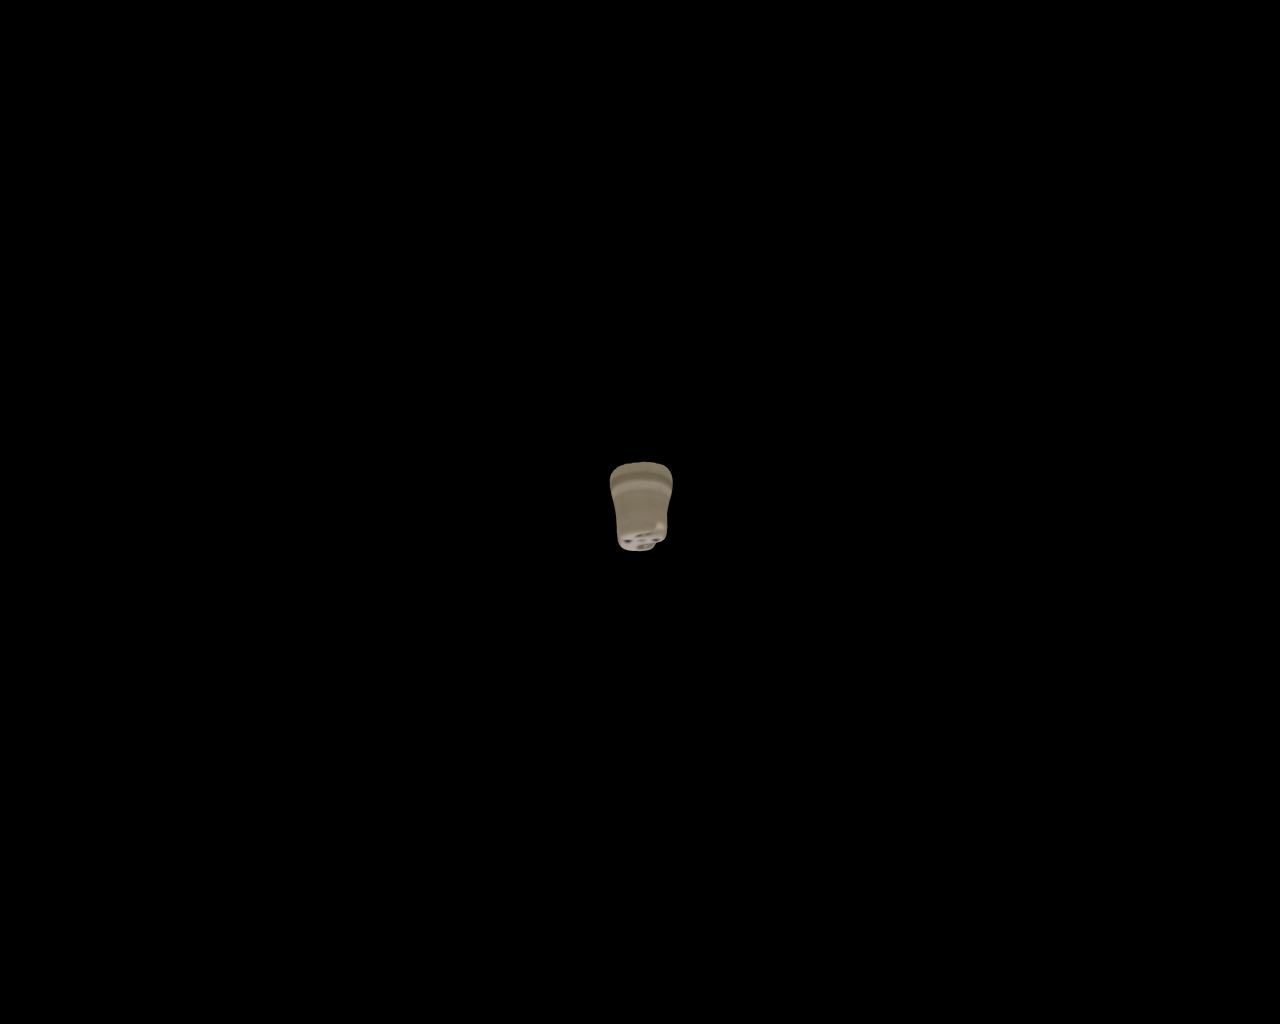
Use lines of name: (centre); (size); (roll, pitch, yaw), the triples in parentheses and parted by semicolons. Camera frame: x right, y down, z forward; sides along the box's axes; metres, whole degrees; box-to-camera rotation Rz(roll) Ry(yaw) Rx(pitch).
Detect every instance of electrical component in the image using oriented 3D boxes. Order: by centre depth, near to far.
electrical component: (0.001, -0.003, 0.650); (0.040, 0.046, 0.040); (0, -25, 0)
